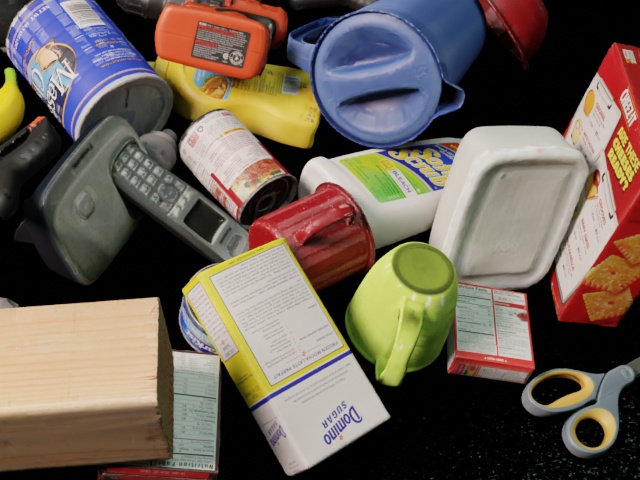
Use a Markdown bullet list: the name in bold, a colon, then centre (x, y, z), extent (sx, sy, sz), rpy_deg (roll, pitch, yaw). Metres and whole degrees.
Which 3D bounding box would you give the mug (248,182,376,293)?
- **mug**: centre (-0.006, 0.001, 0.941), extent (0.081, 0.117, 0.093), rpy_deg (-26, 81, -27)

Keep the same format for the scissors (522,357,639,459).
- **scissors**: centre (0.277, 0.142, 0.966), extent (0.201, 0.016, 0.096), rpy_deg (-7, 54, -22)

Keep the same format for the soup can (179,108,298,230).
- **soup can**: centre (-0.078, -0.067, 1.007), extent (0.068, 0.069, 0.102), rpy_deg (-26, 61, -33)

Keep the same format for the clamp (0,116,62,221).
- **clamp**: centre (-0.273, -0.051, 0.910), extent (0.036, 0.165, 0.209), rpy_deg (59, 37, -21)

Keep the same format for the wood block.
- **wood block**: centre (-0.213, 0.108, 0.772), extent (0.206, 0.090, 0.091), rpy_deg (-4, 52, -1)

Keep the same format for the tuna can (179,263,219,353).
- **tuna can**: centre (-0.077, 0.061, 0.920), extent (0.086, 0.034, 0.086), rpy_deg (8, 49, -10)

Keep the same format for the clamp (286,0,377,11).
- **clamp**: centre (0.037, -0.306, 1.264), extent (0.171, 0.039, 0.120), rpy_deg (5, 55, -18)

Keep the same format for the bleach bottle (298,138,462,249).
- **bleach bottle**: centre (0.107, -0.062, 1.062), extent (0.250, 0.068, 0.103), rpy_deg (-20, 55, -33)

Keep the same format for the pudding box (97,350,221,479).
- **pudding box**: centre (-0.123, 0.139, 0.837), extent (0.090, 0.039, 0.113), rpy_deg (7, 51, -10)

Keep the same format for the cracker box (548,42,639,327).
- **cracker box**: centre (0.276, -0.046, 0.993), extent (0.072, 0.214, 0.164), rpy_deg (7, 49, -11)

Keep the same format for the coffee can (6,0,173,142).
- **coffee can**: centre (-0.221, -0.158, 1.020), extent (0.102, 0.103, 0.140), rpy_deg (-24, 61, -32)

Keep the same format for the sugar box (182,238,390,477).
- **sugar box**: centre (-0.028, 0.093, 0.866), extent (0.093, 0.048, 0.176), rpy_deg (-24, 82, -34)

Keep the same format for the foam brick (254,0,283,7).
- **foam brick**: centre (-0.078, -0.273, 1.194), extent (0.051, 0.053, 0.078), rpy_deg (29, 47, 9)

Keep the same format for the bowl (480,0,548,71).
- **bowl**: centre (0.209, -0.271, 1.205), extent (0.055, 0.162, 0.162), rpy_deg (-35, 59, 8)

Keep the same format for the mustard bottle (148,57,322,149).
- **mustard bottle**: centre (-0.093, -0.151, 1.080), extent (0.191, 0.058, 0.096), rpy_deg (13, 44, -6)

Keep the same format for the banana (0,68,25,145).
- **banana**: centre (-0.343, -0.095, 0.976), extent (0.070, 0.037, 0.197), rpy_deg (37, 50, 25)

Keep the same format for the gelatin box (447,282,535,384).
- **gelatin box**: centre (0.153, 0.084, 0.970), extent (0.073, 0.030, 0.089), rpy_deg (9, 48, -7)

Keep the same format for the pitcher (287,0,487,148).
- **pitcher**: centre (0.083, -0.198, 1.099), extent (0.149, 0.145, 0.242), rpy_deg (56, 31, -8)

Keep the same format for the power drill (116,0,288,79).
- **power drill**: centre (-0.120, -0.218, 1.063), extent (0.184, 0.057, 0.187), rpy_deg (10, 21, -8)
